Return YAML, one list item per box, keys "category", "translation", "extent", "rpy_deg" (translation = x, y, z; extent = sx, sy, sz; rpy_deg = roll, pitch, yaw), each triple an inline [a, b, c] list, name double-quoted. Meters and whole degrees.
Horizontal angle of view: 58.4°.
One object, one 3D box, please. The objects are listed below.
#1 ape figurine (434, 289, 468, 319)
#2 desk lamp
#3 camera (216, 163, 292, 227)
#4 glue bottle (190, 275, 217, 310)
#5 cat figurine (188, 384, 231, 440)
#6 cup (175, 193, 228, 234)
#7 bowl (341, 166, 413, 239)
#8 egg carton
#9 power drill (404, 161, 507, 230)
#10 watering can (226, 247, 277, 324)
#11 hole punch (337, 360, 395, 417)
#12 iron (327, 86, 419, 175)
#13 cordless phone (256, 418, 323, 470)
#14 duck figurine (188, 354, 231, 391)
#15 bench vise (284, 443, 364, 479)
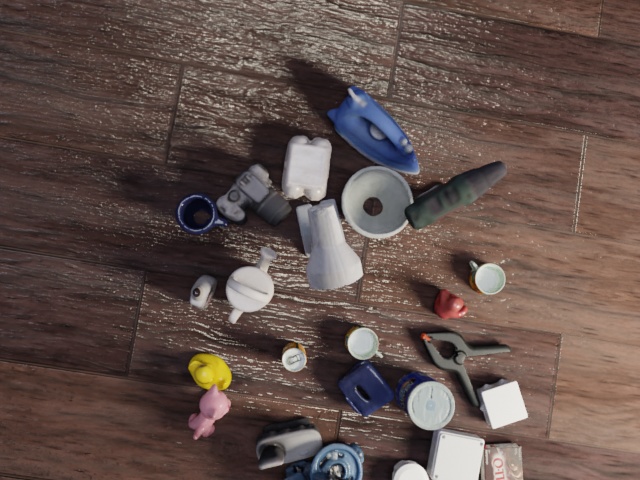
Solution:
- category: "ape figurine"
  translation: [0.305, 0.150, 1.324]
  extent: [0.076, 0.092, 0.078]
  rpy_deg: [-29, 88, -5]
- category: "desk lamp"
  translation: [0.012, 0.004, 1.253]
  extent: [0.118, 0.213, 0.203]
  rpy_deg: [-14, 87, -4]
- category: "camera"
  translation: [-0.144, -0.084, 1.306]
  extent: [0.137, 0.100, 0.143]
  rpy_deg: [42, 85, 0]
- category: "glue bottle"
  translation: [-0.259, 0.115, 1.248]
  extent: [0.037, 0.173, 0.078]
  rpy_deg: [18, 85, -2]
- category: "cat figurine"
  translation: [-0.243, 0.380, 1.260]
  extent: [0.067, 0.117, 0.128]
  rpy_deg: [31, 85, -1]
- category: "cup"
  translation: [-0.261, -0.052, 1.299]
  extent: [0.118, 0.095, 0.092]
  rpy_deg: [18, 85, -2]
- category: "bowl"
  translation: [0.129, -0.084, 1.336]
  extent: [0.167, 0.074, 0.167]
  rpy_deg: [0, 86, -4]
- category: "egg carton"
  translation: [-0.032, -0.168, 1.334]
  extent: [0.107, 0.069, 0.150]
  rpy_deg: [6, 86, -3]
- category: "power drill"
  translation: [0.286, -0.096, 1.280]
  extent: [0.229, 0.208, 0.075]
  rpy_deg: [-31, 88, -5]
- category: "watering can"
  translation: [-0.152, 0.099, 1.246]
  extent: [0.101, 0.194, 0.173]
  rpy_deg: [7, 86, -3]
- category: "hole punch"
  translation: [0.103, 0.340, 1.298]
  extent: [0.101, 0.091, 0.109]
  rpy_deg: [-40, 89, -5]
- category: "iron"
  translation: [0.144, -0.250, 1.315]
  extent: [0.258, 0.141, 0.119]
  rpy_deg: [40, 85, 0]
- category: "cordless phone"
  translation: [-0.066, 0.455, 1.232]
  extent: [0.147, 0.185, 0.094]
  rpy_deg: [-15, 87, -4]
- category: "duck figurine"
  translation: [-0.249, 0.300, 1.281]
  extent: [0.104, 0.086, 0.077]
  rpy_deg: [34, 85, -1]
- category: "bench vise"
  translation: [0.009, 0.525, 1.215]
  extent: [0.207, 0.219, 0.121]
  rpy_deg: [-39, 89, -5]
